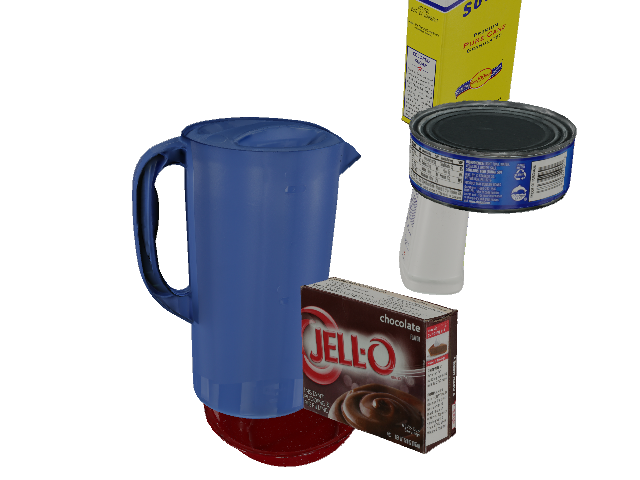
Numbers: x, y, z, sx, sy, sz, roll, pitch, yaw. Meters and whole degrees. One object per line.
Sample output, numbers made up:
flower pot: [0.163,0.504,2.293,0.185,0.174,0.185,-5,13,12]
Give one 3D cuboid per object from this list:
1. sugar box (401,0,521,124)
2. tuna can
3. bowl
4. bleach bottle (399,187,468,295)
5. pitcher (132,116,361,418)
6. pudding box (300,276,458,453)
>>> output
sugar box: [0.111,-0.174,0.817,0.093,0.176,0.048,-31,51,-31]
tuna can: [0.089,-0.045,0.559,0.086,0.034,0.086,0,25,0]
bowl: [-0.028,0.163,1.023,0.162,0.055,0.162,-4,37,3]
bleach bottle: [0.128,-0.075,1.098,0.068,0.251,0.102,4,30,-3]
pitcher: [-0.062,0.022,0.897,0.149,0.243,0.144,11,19,25]
pudding box: [0.037,0.079,0.705,0.114,0.090,0.039,12,20,41]
